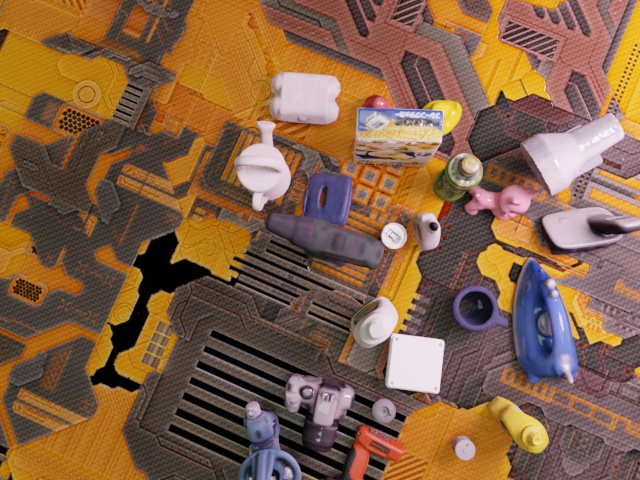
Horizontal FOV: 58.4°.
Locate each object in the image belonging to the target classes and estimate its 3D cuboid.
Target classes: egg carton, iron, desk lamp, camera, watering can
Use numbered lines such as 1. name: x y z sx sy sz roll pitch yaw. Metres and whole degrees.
1. egg carton: -0.033 -0.303 1.229 0.150 0.069 0.107 4 85 2
2. iron: 0.456 0.160 1.141 0.118 0.141 0.258 -8 85 1
3. desk lamp: 0.486 -0.172 1.130 0.203 0.213 0.118 -29 85 -1
4. camera: -0.010 0.352 1.160 0.143 0.101 0.137 12 86 3
5. watering can: -0.120 -0.151 1.156 0.101 0.194 0.173 -15 85 1

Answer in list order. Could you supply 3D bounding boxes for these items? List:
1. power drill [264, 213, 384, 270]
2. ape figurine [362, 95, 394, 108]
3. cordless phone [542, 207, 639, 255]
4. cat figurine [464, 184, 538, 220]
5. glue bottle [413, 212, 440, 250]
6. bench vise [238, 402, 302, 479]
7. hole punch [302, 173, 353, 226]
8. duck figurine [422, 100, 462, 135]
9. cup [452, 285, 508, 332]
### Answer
1. power drill: 0.010 0.004 1.133 0.229 0.208 0.076 16 86 3
2. ape figurine: 0.120 -0.276 1.211 0.077 0.092 0.076 5 85 2
3. cordless phone: 0.535 -0.024 1.131 0.147 0.185 0.094 -12 85 1
4. cat figurine: 0.372 -0.083 1.175 0.127 0.118 0.067 8 86 3
5. glue bottle: 0.218 -0.022 1.147 0.037 0.173 0.078 -16 85 1
6. bench vise: -0.118 0.429 1.097 0.121 0.220 0.207 -34 85 -1
7. hole punch: 0.015 -0.083 1.199 0.101 0.091 0.109 10 86 3
8. duck figurine: 0.253 -0.265 1.209 0.104 0.086 0.077 -25 85 0
9. cup: 0.320 0.144 1.169 0.117 0.095 0.092 26 87 4
